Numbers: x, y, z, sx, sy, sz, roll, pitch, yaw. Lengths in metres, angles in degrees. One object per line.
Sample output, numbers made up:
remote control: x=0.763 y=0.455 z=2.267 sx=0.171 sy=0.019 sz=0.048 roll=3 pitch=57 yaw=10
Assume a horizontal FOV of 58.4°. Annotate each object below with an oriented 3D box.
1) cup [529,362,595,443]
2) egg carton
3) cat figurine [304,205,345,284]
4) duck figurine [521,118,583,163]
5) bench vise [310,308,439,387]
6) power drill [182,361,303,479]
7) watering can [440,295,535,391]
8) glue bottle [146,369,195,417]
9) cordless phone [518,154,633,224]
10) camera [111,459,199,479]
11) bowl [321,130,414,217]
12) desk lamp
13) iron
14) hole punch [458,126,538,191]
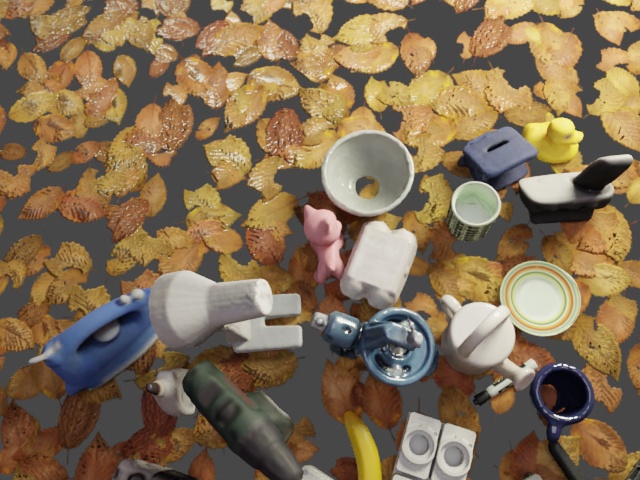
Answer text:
cup: x=0.362 y=0.254 z=0.889 sx=0.091 sy=0.095 sz=0.118 roll=15 pitch=74 yaw=10
egg carton: x=0.103 y=0.043 z=0.996 sx=0.107 sy=0.069 sz=0.150 roll=19 pitch=74 yaw=11
cat figurine: x=0.009 y=0.004 z=0.992 sx=0.067 sy=0.118 sz=0.128 roll=-11 pitch=71 yaw=2
duck figurine: x=0.422 y=-0.190 z=1.035 sx=0.104 sy=0.086 sz=0.077 roll=23 pitch=75 yaw=12
bench vise: x=0.084 y=0.161 z=0.879 sx=0.207 sy=0.220 sz=0.121 roll=-1 pitch=72 yaw=5
power drill: x=-0.102 y=0.278 z=0.864 sx=0.229 sy=0.208 sz=0.076 roll=38 pitch=79 yaw=16
watering can: x=0.253 y=0.152 z=0.880 sx=0.172 sy=0.194 sz=0.101 roll=26 pitch=76 yaw=13
glue bottle: x=-0.239 y=0.239 z=0.908 sx=0.037 sy=0.173 sz=0.078 roll=-4 pitch=71 yaw=4
cordless phone: x=0.421 y=-0.100 z=0.952 sx=0.147 sy=0.185 sz=0.094 roll=-9 pitch=71 yaw=3
camera: x=-0.266 y=0.426 z=0.887 sx=0.143 sy=0.101 sz=0.137 roll=15 pitch=74 yaw=10
bowl: x=0.087 y=-0.112 z=1.045 sx=0.167 sy=0.075 sz=0.167 roll=-2 pitch=72 yaw=5
desk lamp: x=-0.142 y=0.114 z=0.919 sx=0.203 sy=0.214 sz=0.118 roll=-5 pitch=71 yaw=4
iron: x=-0.355 y=0.143 z=0.967 sx=0.258 sy=0.141 sz=0.118 roll=-39 pitch=72 yaw=-8
hole punch: x=0.317 y=-0.152 z=1.029 sx=0.108 sy=0.091 sz=0.101 roll=-27 pitch=71 yaw=-4
